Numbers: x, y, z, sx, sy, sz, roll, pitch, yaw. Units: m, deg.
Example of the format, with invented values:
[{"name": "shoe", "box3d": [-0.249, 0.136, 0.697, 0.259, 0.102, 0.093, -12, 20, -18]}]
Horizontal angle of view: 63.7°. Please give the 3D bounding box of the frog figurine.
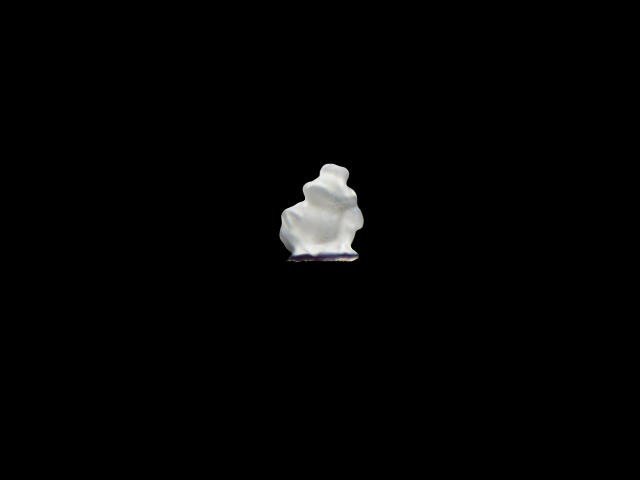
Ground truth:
[{"name": "frog figurine", "box3d": [0.003, -0.043, 0.850, 0.137, 0.160, 0.122, -1, -6, 11]}]
